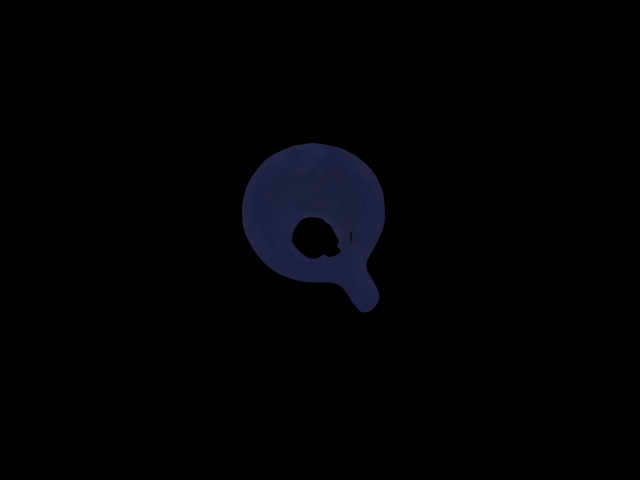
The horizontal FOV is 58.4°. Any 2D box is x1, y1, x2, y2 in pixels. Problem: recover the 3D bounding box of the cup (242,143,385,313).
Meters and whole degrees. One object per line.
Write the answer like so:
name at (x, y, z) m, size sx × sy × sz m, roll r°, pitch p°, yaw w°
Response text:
cup at (0.004, 0.001, 0.400) m, size 0.092 × 0.095 × 0.117 m, roll -31°, pitch 78°, yaw -7°
